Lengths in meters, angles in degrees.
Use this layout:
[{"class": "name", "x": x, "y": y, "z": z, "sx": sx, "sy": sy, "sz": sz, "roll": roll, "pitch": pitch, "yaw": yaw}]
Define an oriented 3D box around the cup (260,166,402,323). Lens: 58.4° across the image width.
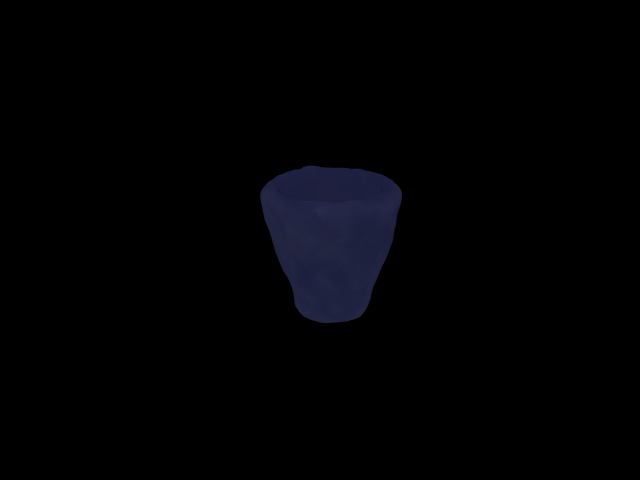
[{"class": "cup", "x": 0.004, "y": 0.001, "z": 0.400, "sx": 0.092, "sy": 0.095, "sz": 0.117, "roll": -6, "pitch": 23, "yaw": -14}]
